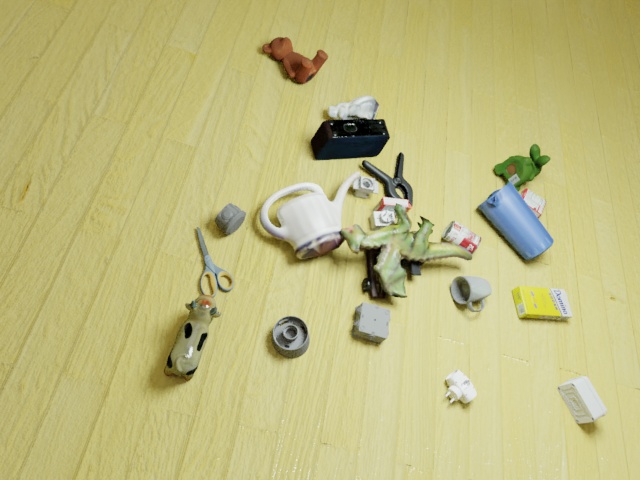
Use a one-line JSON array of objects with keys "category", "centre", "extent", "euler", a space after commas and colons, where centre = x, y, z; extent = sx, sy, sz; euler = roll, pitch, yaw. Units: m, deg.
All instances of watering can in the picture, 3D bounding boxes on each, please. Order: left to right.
[{"category": "watering can", "centre": [0.004, -0.074, 1.464], "extent": [0.350, 0.102, 0.227], "euler": [-20, 72, -21]}]

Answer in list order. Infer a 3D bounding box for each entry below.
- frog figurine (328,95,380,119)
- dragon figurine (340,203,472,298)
[{"category": "frog figurine", "centre": [0.110, -0.429, 1.697], "extent": [0.159, 0.120, 0.140], "euler": [21, 25, 2]}, {"category": "dragon figurine", "centre": [0.243, 0.047, 1.454], "extent": [0.408, 0.122, 0.245], "euler": [30, 78, -15]}]
